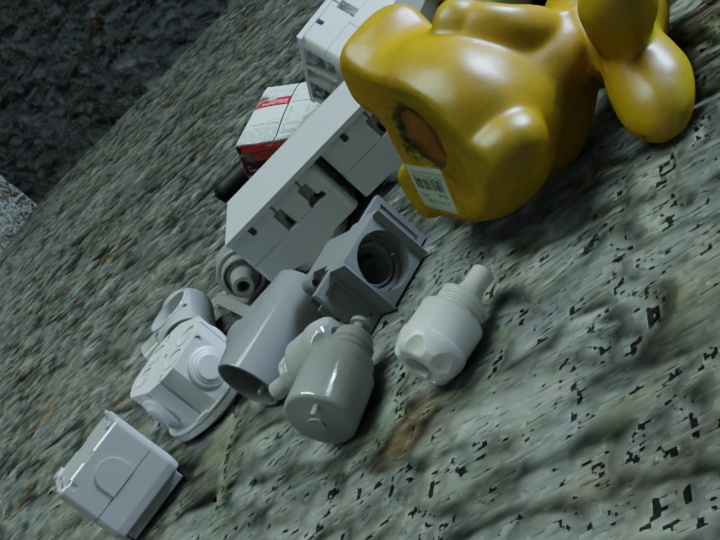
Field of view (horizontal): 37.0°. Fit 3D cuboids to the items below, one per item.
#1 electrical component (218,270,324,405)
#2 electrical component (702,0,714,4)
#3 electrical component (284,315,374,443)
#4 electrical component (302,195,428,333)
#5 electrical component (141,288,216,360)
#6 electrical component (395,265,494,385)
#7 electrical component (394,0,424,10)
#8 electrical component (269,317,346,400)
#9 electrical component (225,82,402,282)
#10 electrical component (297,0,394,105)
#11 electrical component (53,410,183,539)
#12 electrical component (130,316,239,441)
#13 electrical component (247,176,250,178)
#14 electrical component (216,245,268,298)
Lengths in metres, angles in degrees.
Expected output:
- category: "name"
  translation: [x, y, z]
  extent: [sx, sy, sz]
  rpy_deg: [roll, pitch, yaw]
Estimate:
- category: "electrical component"
  translation: [-0.062, 0.046, 0.699]
  extent: [0.079, 0.044, 0.077]
  rpy_deg: [-19, 35, 56]
- category: "electrical component"
  translation: [0.199, -0.177, 0.553]
  extent: [0.083, 0.047, 0.075]
  rpy_deg: [-35, 22, 35]
- category: "electrical component"
  translation: [-0.011, 0.056, 0.575]
  extent: [0.040, 0.040, 0.078]
  rpy_deg: [-31, 25, 43]
- category: "electrical component"
  translation: [0.000, 0.000, 0.658]
  extent: [0.064, 0.042, 0.081]
  rpy_deg: [-22, 32, 56]
- category: "electrical component"
  translation: [-0.151, 0.059, 0.872]
  extent: [0.079, 0.044, 0.077]
  rpy_deg: [-47, 19, 5]
- category: "electrical component"
  translation: [0.045, 0.024, 0.523]
  extent: [0.061, 0.035, 0.035]
  rpy_deg: [-54, 19, -22]
- category: "electrical component"
  translation: [0.077, -0.207, 0.800]
  extent: [0.078, 0.057, 0.113]
  rpy_deg: [36, 101, 52]
- category: "electrical component"
  translation: [-0.031, 0.056, 0.628]
  extent: [0.061, 0.035, 0.035]
  rpy_deg: [-41, 20, 31]
- category: "electrical component"
  translation: [-0.018, -0.082, 0.830]
  extent: [0.186, 0.060, 0.105]
  rpy_deg: [-45, 19, 11]
- category: "electrical component"
  translation: [0.030, -0.226, 0.930]
  extent: [0.186, 0.060, 0.105]
  rpy_deg: [-54, -15, -14]
- category: "electrical component"
  translation: [-0.165, 0.139, 0.732]
  extent: [0.061, 0.061, 0.096]
  rpy_deg: [-53, 11, -13]
- category: "electrical component"
  translation: [-0.118, 0.076, 0.757]
  extent: [0.080, 0.051, 0.080]
  rpy_deg: [-42, 20, 19]
- category: "electrical component"
  translation: [-0.079, -0.107, 1.042]
  extent: [0.048, 0.048, 0.062]
  rpy_deg: [-21, 24, 54]
- category: "electrical component"
  translation: [-0.094, 0.002, 0.860]
  extent: [0.043, 0.043, 0.062]
  rpy_deg: [-45, 20, 10]
